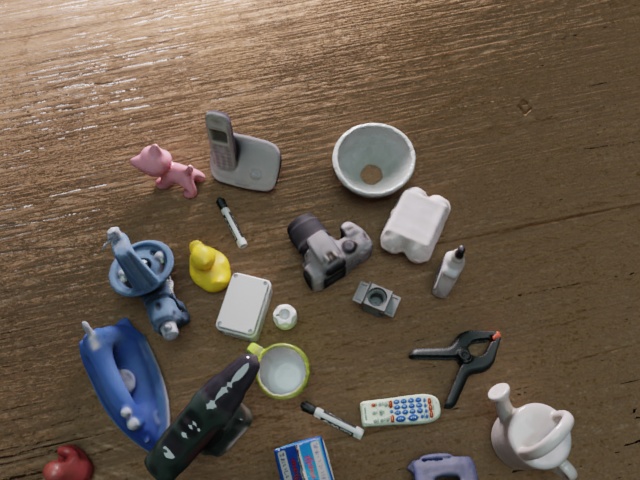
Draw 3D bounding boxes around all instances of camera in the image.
[{"bbox_3d":[0.010,0.004,1.096,0.143,0.101,0.136,-33,71,-11],"label":"camera"}]

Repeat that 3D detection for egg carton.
[{"bbox_3d":[0.186,-0.031,1.123,0.107,0.069,0.150,22,70,10],"label":"egg carton"}]

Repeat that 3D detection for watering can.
[{"bbox_3d":[0.339,0.310,0.916,0.172,0.194,0.101,26,71,11],"label":"watering can"}]

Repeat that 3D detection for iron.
[{"bbox_3d":[-0.337,0.253,0.983,0.119,0.141,0.258,-30,70,-10],"label":"iron"}]

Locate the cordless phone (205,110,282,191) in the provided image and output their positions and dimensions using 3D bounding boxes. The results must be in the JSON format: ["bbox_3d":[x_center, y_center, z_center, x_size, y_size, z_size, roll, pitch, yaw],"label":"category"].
[{"bbox_3d":[-0.153,-0.180,1.128,0.147,0.185,0.094,11,69,6],"label":"cordless phone"}]

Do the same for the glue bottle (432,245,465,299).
[{"bbox_3d":[0.239,0.048,1.034,0.037,0.173,0.078,20,70,10],"label":"glue bottle"}]

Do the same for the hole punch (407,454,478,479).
[{"bbox_3d":[0.204,0.403,0.937,0.108,0.091,0.101,-4,68,0],"label":"hole punch"}]

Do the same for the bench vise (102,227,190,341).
[{"bbox_3d":[-0.298,0.067,1.014,0.207,0.220,0.121,42,75,16],"label":"bench vise"}]

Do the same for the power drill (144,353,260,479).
[{"bbox_3d":[-0.172,0.289,0.929,0.075,0.208,0.230,39,74,15],"label":"power drill"}]

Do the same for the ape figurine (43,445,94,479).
[{"bbox_3d":[-0.429,0.387,0.958,0.076,0.092,0.078,18,70,9],"label":"ape figurine"}]

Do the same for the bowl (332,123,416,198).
[{"bbox_3d":[0.109,-0.151,1.170,0.167,0.075,0.167,0,68,1],"label":"bowl"}]

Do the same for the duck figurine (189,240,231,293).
[{"bbox_3d":[-0.216,0.046,1.093,0.077,0.086,0.104,-31,71,-10],"label":"duck figurine"}]

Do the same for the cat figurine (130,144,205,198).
[{"bbox_3d":[-0.308,-0.148,1.156,0.127,0.118,0.067,15,69,7],"label":"cat figurine"}]
